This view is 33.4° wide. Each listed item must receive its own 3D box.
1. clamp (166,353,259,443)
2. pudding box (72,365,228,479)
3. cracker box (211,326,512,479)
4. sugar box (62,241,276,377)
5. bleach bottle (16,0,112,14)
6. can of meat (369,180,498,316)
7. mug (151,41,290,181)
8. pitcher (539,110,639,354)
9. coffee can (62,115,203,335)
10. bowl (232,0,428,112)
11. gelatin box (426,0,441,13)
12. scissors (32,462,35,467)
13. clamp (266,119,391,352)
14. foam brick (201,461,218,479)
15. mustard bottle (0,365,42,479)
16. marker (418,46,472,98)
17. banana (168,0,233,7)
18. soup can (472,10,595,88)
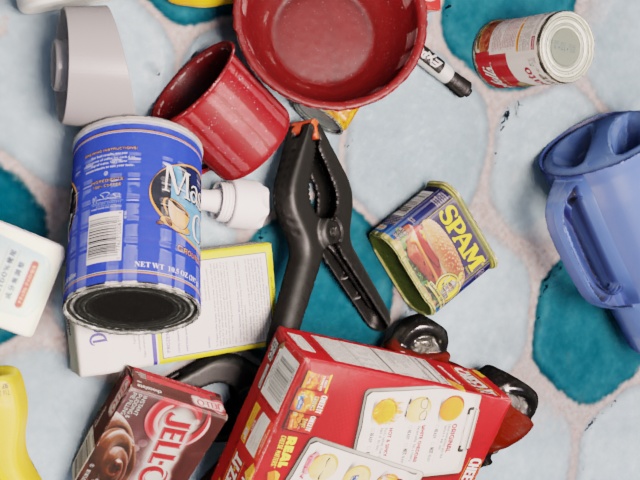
[{"bbox_3d":[-0.061,0.152,0.946,0.171,0.039,0.120,0,90,-20],"label":"clamp"},{"bbox_3d":[-0.143,0.166,0.883,0.090,0.039,0.114,23,113,-26],"label":"pudding box"},{"bbox_3d":[0.033,0.173,0.902,0.213,0.072,0.164,15,105,-30],"label":"cracker box"},{"bbox_3d":[-0.125,0.056,0.901,0.176,0.048,0.093,-6,94,-23],"label":"sugar box"},{"bbox_3d":[-0.209,-0.308,0.817,0.102,0.068,0.251,-16,99,-25],"label":"bleach bottle"},{"bbox_3d":[0.105,0.009,1.006,0.084,0.058,0.102,-38,109,-16],"label":"can of meat"},{"bbox_3d":[-0.088,-0.096,0.888,0.117,0.093,0.081,-40,119,11],"label":"mug"},{"bbox_3d":[0.317,0.002,1.073,0.149,0.145,0.243,-23,111,12],"label":"pitcher"},{"bbox_3d":[-0.141,-0.010,0.819,0.102,0.103,0.140,11,62,-27],"label":"coffee can"},{"bbox_3d":[0.006,-0.180,0.894,0.162,0.055,0.162,1,82,-7],"label":"bowl"},{"bbox_3d":[0.069,-0.247,0.978,0.089,0.030,0.073,-1,96,-26],"label":"gelatin box"},{"bbox_3d":[-0.210,0.219,0.890,0.096,0.016,0.202,-13,100,-26],"label":"scissors"},{"bbox_3d":[-0.006,0.001,0.937,0.164,0.036,0.210,-21,102,-52],"label":"clamp"},{"bbox_3d":[-0.088,0.240,0.933,0.078,0.051,0.053,-45,111,-16],"label":"foam brick"},{"bbox_3d":[-0.263,0.198,0.833,0.096,0.058,0.191,-10,100,-2],"label":"mustard bottle"},{"bbox_3d":[0.099,-0.172,1.005,0.121,0.020,0.020,34,80,-25],"label":"marker"},{"bbox_3d":[-0.047,-0.256,0.918,0.069,0.037,0.197,41,75,-6],"label":"banana"},{"bbox_3d":[0.201,-0.180,1.010,0.068,0.102,0.068,-3,97,-27],"label":"soup can"}]
